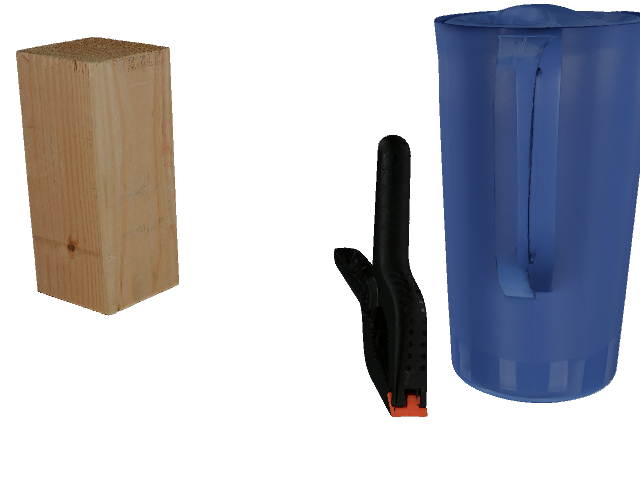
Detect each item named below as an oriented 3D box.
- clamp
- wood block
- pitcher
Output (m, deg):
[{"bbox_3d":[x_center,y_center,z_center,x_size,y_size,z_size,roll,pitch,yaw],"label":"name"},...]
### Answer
[{"bbox_3d":[0.053,0.035,0.824,0.036,0.210,0.165,1,-43,-14],"label":"clamp"},{"bbox_3d":[-0.182,-0.056,0.884,0.091,0.206,0.090,14,24,32],"label":"wood block"},{"bbox_3d":[0.134,-0.023,0.669,0.149,0.243,0.145,-9,17,-25],"label":"pitcher"}]
